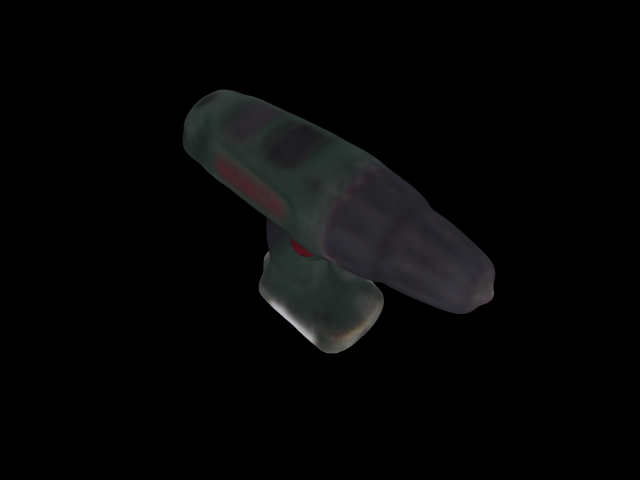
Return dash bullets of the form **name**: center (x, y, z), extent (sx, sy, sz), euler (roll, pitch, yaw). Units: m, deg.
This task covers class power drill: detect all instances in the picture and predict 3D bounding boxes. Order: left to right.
- **power drill**: center (0.004, 0.001, 0.400), extent (0.229, 0.208, 0.076), euler (38, 69, 19)
